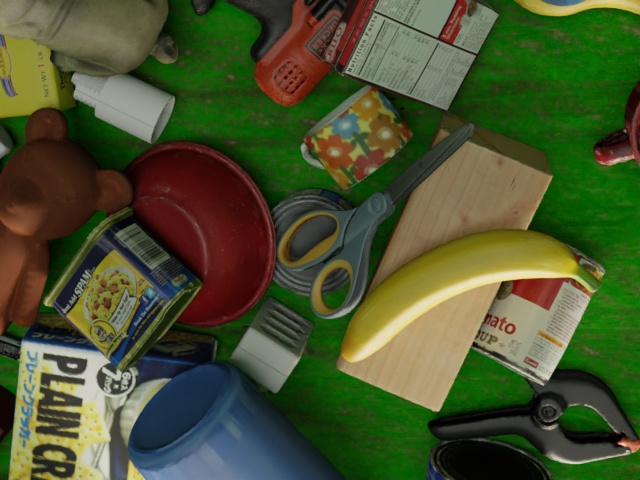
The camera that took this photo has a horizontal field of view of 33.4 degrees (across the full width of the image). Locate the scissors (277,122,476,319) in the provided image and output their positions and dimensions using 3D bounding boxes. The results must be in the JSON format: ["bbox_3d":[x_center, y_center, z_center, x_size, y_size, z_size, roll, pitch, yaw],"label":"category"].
[{"bbox_3d":[0.045,-0.005,0.795,0.202,0.016,0.096,-24,74,38],"label":"scissors"}]

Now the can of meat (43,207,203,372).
[{"bbox_3d":[-0.152,0.040,0.829,0.084,0.057,0.102,43,118,5],"label":"can of meat"}]

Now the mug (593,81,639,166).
[{"bbox_3d":[0.261,-0.083,0.791,0.117,0.081,0.093,-22,101,13],"label":"mug"}]

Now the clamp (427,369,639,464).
[{"bbox_3d":[0.178,0.144,0.888,0.171,0.039,0.120,31,106,3],"label":"clamp"}]

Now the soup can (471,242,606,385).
[{"bbox_3d":[0.169,0.053,0.834,0.068,0.068,0.102,28,87,0],"label":"soup can"}]

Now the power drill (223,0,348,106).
[{"bbox_3d":[-0.028,-0.219,0.795,0.187,0.057,0.184,40,102,-16],"label":"power drill"}]

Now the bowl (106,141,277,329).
[{"bbox_3d":[-0.118,0.003,0.868,0.162,0.055,0.162,7,107,22],"label":"bowl"}]

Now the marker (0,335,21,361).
[{"bbox_3d":[-0.250,0.105,0.954,0.121,0.020,0.020,18,107,3],"label":"marker"}]

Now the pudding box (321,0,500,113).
[{"bbox_3d":[0.068,-0.153,0.795,0.113,0.039,0.090,15,112,-35],"label":"pudding box"}]

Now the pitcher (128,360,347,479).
[{"bbox_3d":[-0.051,0.218,0.865,0.149,0.145,0.242,-44,115,-14],"label":"pitcher"}]

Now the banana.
[{"bbox_3d":[0.099,0.034,0.775,0.198,0.037,0.069,-17,99,13],"label":"banana"}]

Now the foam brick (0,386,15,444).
[{"bbox_3d":[-0.313,0.172,0.964,0.051,0.053,0.078,39,107,-3],"label":"foam brick"}]

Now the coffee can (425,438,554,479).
[{"bbox_3d":[0.130,0.251,0.892,0.103,0.102,0.140,11,106,6],"label":"coffee can"}]

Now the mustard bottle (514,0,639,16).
[{"bbox_3d":[0.189,-0.212,0.780,0.192,0.058,0.096,5,107,8],"label":"mustard bottle"}]

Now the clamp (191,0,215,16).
[{"bbox_3d":[-0.120,-0.287,0.817,0.164,0.036,0.210,30,110,-3],"label":"clamp"}]

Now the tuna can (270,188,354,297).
[{"bbox_3d":[-0.006,0.001,0.880,0.086,0.033,0.086,2,105,8],"label":"tuna can"}]

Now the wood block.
[{"bbox_3d":[0.095,0.016,0.839,0.090,0.090,0.206,23,108,2],"label":"wood block"}]

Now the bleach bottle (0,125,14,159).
[{"bbox_3d":[-0.361,-0.012,0.918,0.251,0.068,0.102,-34,102,13],"label":"bleach bottle"}]

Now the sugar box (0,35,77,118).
[{"bbox_3d":[-0.296,-0.144,0.879,0.176,0.048,0.093,-5,103,9],"label":"sugar box"}]
